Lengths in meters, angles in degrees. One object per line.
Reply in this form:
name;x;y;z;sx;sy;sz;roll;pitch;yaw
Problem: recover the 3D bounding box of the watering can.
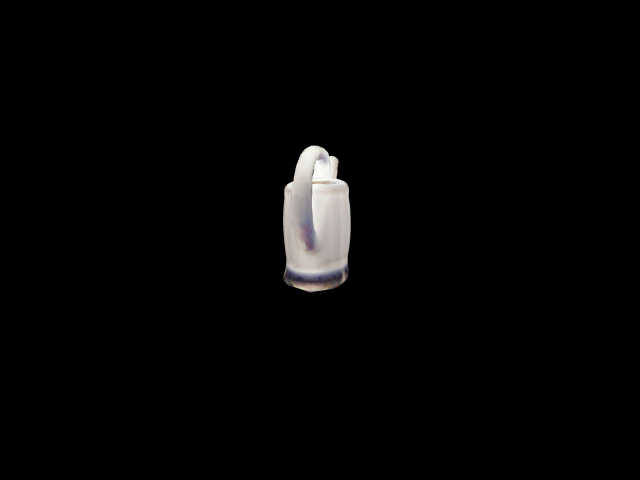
watering can;0.003;-0.043;0.850;0.104;0.223;0.350;1;9;9
